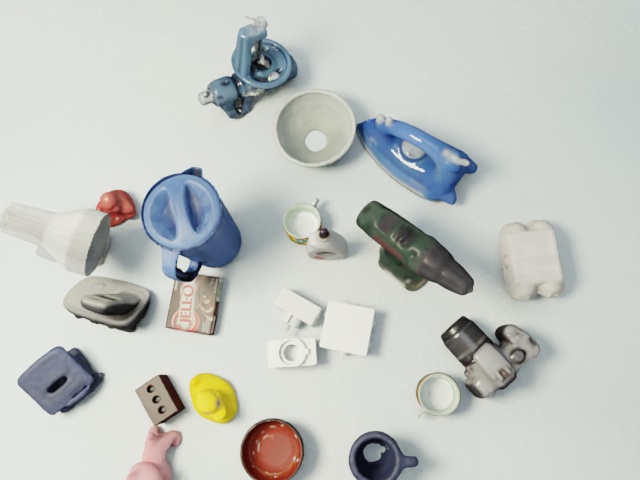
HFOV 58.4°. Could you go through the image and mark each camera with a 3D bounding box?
[{"bbox_3d":[0.297,0.193,1.026,0.143,0.101,0.136,-41,78,-6],"label":"camera"}]

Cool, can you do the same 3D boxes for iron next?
[{"bbox_3d":[0.175,-0.181,1.099,0.258,0.141,0.119,32,81,10],"label":"iron"}]

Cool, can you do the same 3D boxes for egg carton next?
[{"bbox_3d":[0.393,0.037,1.072,0.107,0.069,0.150,-7,77,2],"label":"egg carton"}]

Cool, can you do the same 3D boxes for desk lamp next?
[{"bbox_3d":[-0.471,-0.003,1.061,0.203,0.213,0.118,14,78,7],"label":"desk lamp"}]

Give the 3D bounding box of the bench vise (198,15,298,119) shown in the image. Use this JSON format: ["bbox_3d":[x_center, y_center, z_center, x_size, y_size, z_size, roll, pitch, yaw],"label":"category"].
[{"bbox_3d":[-0.140,-0.328,1.112,0.121,0.220,0.207,40,82,11],"label":"bench vise"}]

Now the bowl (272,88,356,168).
[{"bbox_3d":[-0.010,-0.214,1.153,0.167,0.075,0.167,-1,77,3],"label":"bowl"}]

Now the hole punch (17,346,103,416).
[{"bbox_3d":[-0.480,0.260,1.063,0.109,0.091,0.101,-41,78,-6],"label":"hole punch"}]

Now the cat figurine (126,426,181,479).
[{"bbox_3d":[-0.301,0.399,1.006,0.067,0.118,0.128,7,77,6],"label":"cat figurine"}]

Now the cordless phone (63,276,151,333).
[{"bbox_3d":[-0.407,0.108,1.045,0.147,0.185,0.094,11,78,6],"label":"cordless phone"}]

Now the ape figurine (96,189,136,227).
[{"bbox_3d":[-0.409,-0.069,1.135,0.077,0.092,0.076,14,78,7],"label":"ape figurine"}]

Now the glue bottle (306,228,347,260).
[{"bbox_3d":[0.010,0.004,1.050,0.078,0.173,0.037,-4,77,3],"label":"glue bottle"}]

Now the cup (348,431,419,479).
[{"bbox_3d":[0.109,0.377,0.997,0.117,0.095,0.092,1,77,4],"label":"cup"}]

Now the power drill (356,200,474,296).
[{"bbox_3d":[0.164,0.028,1.017,0.229,0.208,0.076,39,82,11],"label":"power drill"}]

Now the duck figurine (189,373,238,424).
[{"bbox_3d":[-0.202,0.289,1.042,0.077,0.086,0.104,-42,78,-6],"label":"duck figurine"}]
